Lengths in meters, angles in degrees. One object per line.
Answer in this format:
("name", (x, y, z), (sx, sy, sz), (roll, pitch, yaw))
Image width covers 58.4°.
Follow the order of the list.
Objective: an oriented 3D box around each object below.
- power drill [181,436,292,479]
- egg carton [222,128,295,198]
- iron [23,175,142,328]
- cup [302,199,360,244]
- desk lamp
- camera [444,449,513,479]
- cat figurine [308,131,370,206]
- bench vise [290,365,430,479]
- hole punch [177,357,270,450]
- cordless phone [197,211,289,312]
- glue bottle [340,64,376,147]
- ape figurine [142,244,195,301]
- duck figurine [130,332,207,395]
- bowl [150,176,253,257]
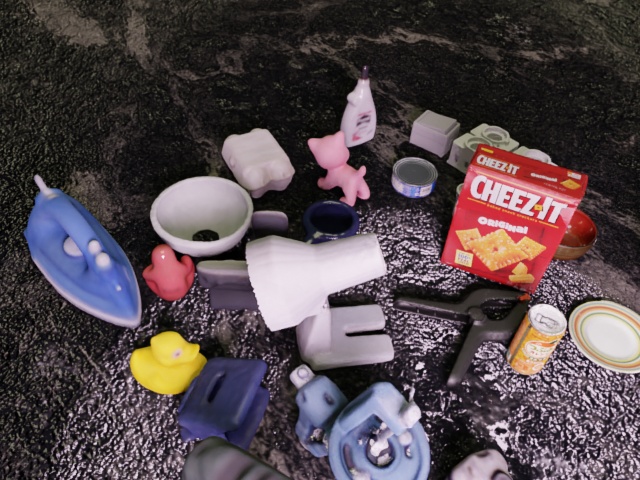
("power drill", (-0.035, 0.297, 0.571), (0.229, 0.208, 0.076), (28, 51, 21))
("egg carton", (-0.120, -0.149, 1.083), (0.107, 0.069, 0.150), (-20, 51, -21))
("iron", (-0.355, 0.012, 0.864), (0.119, 0.141, 0.257), (-34, 57, -31))
("cup", (0.009, 0.003, 0.931), (0.091, 0.095, 0.118), (28, 51, 21))
("desk lamp", (0.005, 0.077, 0.779), (0.203, 0.214, 0.117), (-5, 47, -9))
("camera", (0.171, 0.321, 0.637), (0.137, 0.101, 0.143), (-14, 49, -16))
("cat figurine", (0.036, -0.141, 1.054), (0.067, 0.118, 0.127), (-34, 57, -30))
("bench vise", (0.036, 0.213, 0.648), (0.207, 0.220, 0.122), (23, 49, 17))
("hole punch", (-0.125, 0.204, 0.733), (0.101, 0.091, 0.109), (15, 47, 10))
("cordless phone", (-0.110, 0.018, 0.846), (0.147, 0.185, 0.094), (-1, 47, -4))
("glue bottle", (0.081, -0.270, 1.141), (0.078, 0.173, 0.037), (-27, 54, -26))
("ape figurine", (-0.233, 0.043, 0.878), (0.078, 0.092, 0.076), (-4, 47, -8))
("duck figurine", (-0.207, 0.157, 0.776), (0.104, 0.086, 0.077), (5, 46, 1))
("bowl", (-0.193, -0.027, 0.959), (0.167, 0.075, 0.167), (2, 46, -2))
